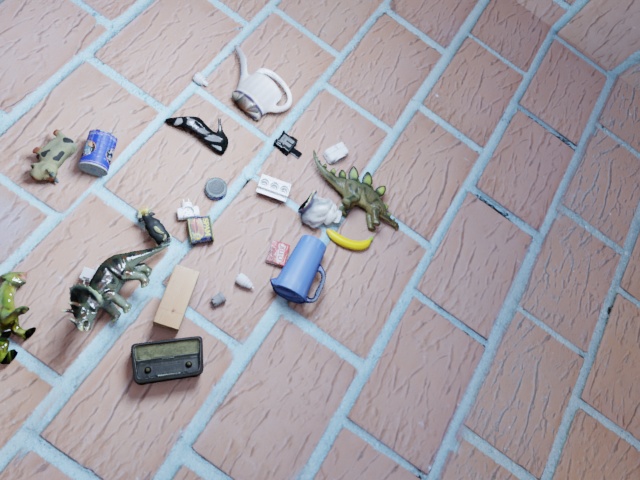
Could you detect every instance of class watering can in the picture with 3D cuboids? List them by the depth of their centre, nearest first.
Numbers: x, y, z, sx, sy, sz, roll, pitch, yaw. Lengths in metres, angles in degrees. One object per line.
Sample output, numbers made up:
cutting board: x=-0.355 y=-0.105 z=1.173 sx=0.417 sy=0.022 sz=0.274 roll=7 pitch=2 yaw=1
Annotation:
watering can: x=-0.278 y=-0.639 z=2.130 sx=0.348 sy=0.102 sz=0.228 roll=41 pitch=67 yaw=0

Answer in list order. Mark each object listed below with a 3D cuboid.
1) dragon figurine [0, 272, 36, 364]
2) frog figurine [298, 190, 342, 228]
dragon figurine: x=-1.056 y=0.274 z=1.614 sx=0.244 sy=0.119 sz=0.417 roll=26 pitch=64 yaw=13
frog figurine: x=0.006 y=-0.102 z=2.017 sx=0.159 sy=0.124 sz=0.136 roll=35 pitch=99 yaw=-11
